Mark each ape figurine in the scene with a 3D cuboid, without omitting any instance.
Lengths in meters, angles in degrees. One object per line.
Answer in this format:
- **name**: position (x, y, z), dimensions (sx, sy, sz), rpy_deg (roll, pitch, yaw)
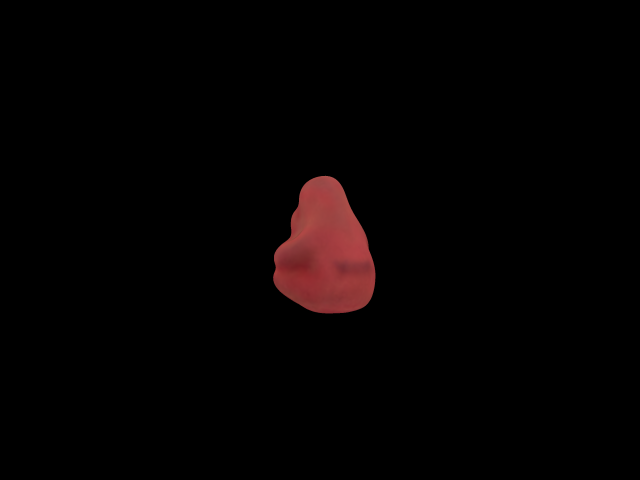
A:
- **ape figurine**: position (0.004, 0.001, 0.400), dimensions (0.078, 0.092, 0.076), rpy_deg (-4, 8, -27)
